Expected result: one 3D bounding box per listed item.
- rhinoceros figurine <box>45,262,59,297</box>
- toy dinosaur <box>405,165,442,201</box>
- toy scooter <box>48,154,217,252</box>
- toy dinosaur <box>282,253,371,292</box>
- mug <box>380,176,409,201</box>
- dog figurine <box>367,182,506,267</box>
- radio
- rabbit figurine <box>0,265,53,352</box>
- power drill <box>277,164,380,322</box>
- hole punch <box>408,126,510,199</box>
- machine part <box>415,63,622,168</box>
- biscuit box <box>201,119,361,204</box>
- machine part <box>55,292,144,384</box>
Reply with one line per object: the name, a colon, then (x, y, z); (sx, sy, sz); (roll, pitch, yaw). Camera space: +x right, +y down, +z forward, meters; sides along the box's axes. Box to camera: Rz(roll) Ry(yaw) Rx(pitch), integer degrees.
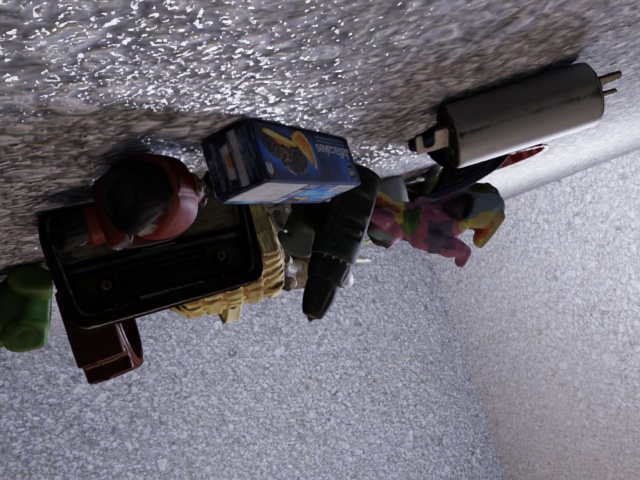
rhinoceros figurine: (-0.334, 0.045, 0.837); (0.112, 0.073, 0.190); (-29, 172, 4)
toy dinosaur: (0.253, -0.081, 1.229); (0.192, 0.131, 0.405); (-5, 180, 3)
toy scooter: (-0.162, -0.032, 0.520); (0.184, 0.075, 0.135); (-17, 176, 38)
toy dinosaur: (-0.021, 0.062, 1.234); (0.471, 0.105, 0.199); (0, 175, -37)
mug: (0.125, -0.057, 1.040); (0.110, 0.107, 0.081); (-22, 172, 21)
dog figurine: (0.182, -0.047, 0.934); (0.219, 0.108, 0.191); (20, 131, -13)
radio: (-0.188, 0.016, 0.621); (0.229, 0.131, 0.073); (-15, 176, -27)
rabbit figurine: (-0.487, 0.096, 0.785); (0.170, 0.121, 0.159); (5, 173, -25)
power drill: (-0.002, -0.002, 0.811); (0.086, 0.232, 0.207); (25, 175, -16)
hole punch: (0.205, -0.120, 0.747); (0.116, 0.092, 0.142); (-19, 173, -36)
machine part: (0.227, -0.142, 0.620); (0.243, 0.079, 0.079); (-18, 175, 1)
biscuit box: (-0.029, -0.076, 0.556); (0.059, 0.062, 0.202); (-21, 175, 28)
machine part: (-0.392, 0.149, 0.974); (0.087, 0.201, 0.201); (-19, 175, -11)
